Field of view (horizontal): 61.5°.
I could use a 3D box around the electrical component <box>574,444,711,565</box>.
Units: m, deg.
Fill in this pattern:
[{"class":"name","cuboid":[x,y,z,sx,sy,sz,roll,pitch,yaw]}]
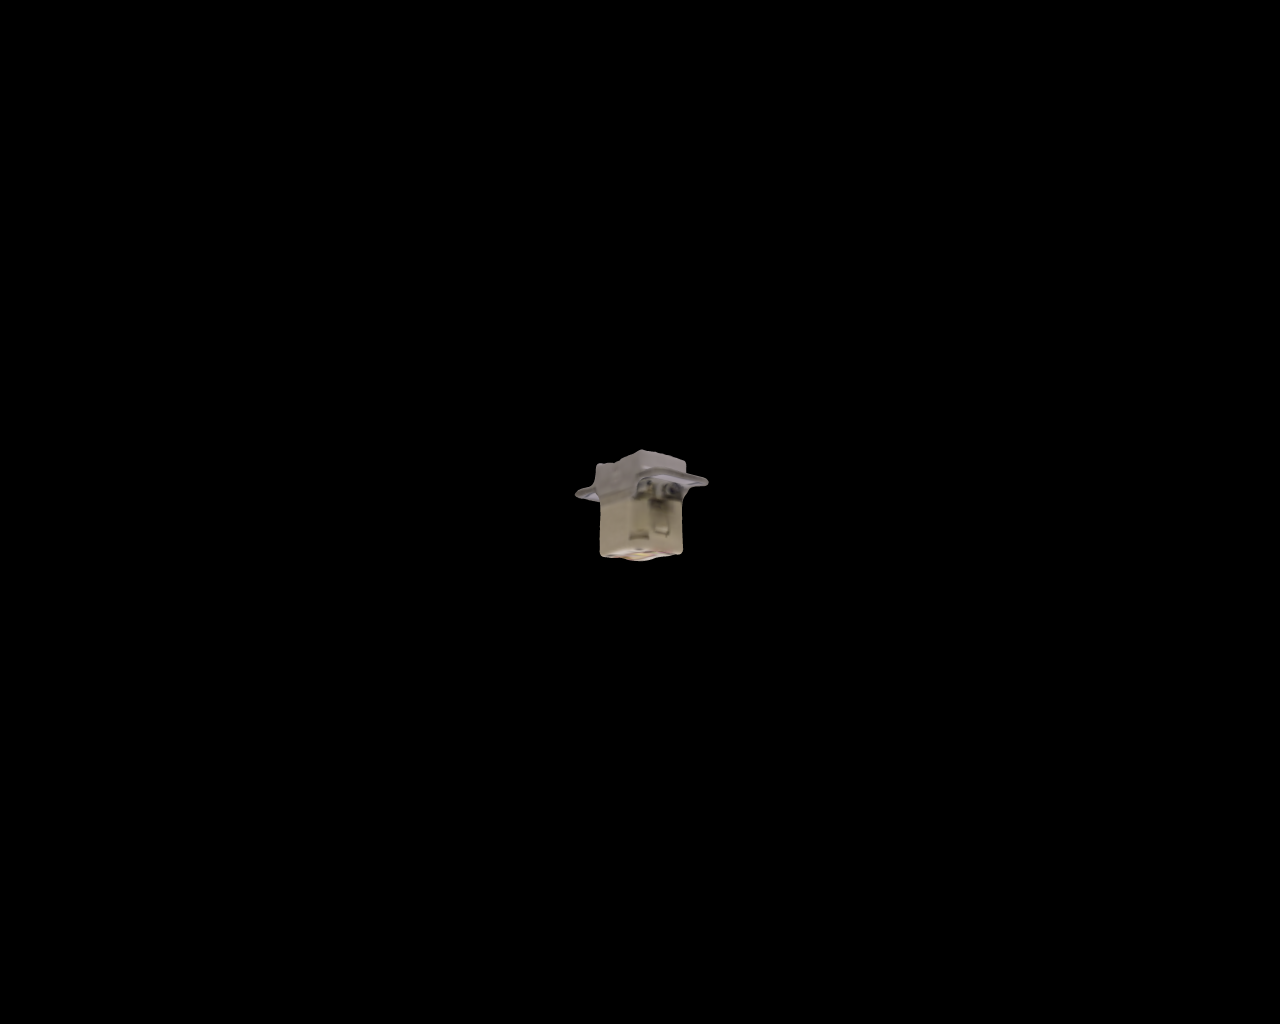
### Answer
[{"class":"electrical component","cuboid":[0.001,-0.003,0.650,0.042,0.064,0.081,11,-17,-38]}]
